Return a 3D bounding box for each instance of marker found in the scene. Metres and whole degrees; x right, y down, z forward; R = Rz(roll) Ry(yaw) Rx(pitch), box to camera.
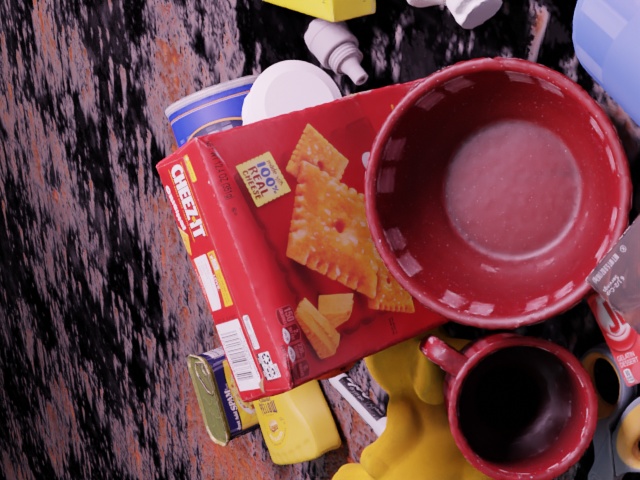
[{"bbox_3d":[0.032,0.145,1.000,0.121,0.020,0.020,43,142,42],"label":"marker"}]

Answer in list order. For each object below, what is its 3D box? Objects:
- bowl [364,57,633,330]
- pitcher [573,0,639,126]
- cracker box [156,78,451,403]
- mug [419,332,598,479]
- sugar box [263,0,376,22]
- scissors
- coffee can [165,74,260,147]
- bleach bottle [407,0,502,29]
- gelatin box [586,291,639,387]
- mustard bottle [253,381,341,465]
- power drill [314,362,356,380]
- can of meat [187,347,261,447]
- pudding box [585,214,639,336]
[{"bbox_3d":[0.111,-0.029,0.654,0.162,0.055,0.162,3,97,23],"label":"bowl"},{"bbox_3d":[0.222,-0.053,0.425,0.243,0.149,0.145,54,164,35],"label":"pitcher"},{"bbox_3d":[0.021,-0.008,0.706,0.072,0.213,0.164,-22,87,57],"label":"cracker box"},{"bbox_3d":[0.115,0.098,0.698,0.117,0.093,0.081,31,-179,-1],"label":"mug"},{"bbox_3d":[-0.024,-0.232,0.834,0.176,0.048,0.093,29,132,51],"label":"sugar box"},{"bbox_3d":[0.184,0.141,0.721,0.096,0.016,0.202,60,151,24],"label":"scissors"},{"bbox_3d":[-0.068,-0.066,0.957,0.103,0.102,0.140,-18,91,63],"label":"coffee can"},{"bbox_3d":[0.033,-0.236,0.692,0.103,0.067,0.251,-45,67,37],"label":"bleach bottle"},{"bbox_3d":[0.196,0.039,0.615,0.073,0.030,0.089,67,152,10],"label":"gelatin box"},{"bbox_3d":[-0.045,0.130,1.089,0.096,0.058,0.191,-24,85,57],"label":"mustard bottle"},{"bbox_3d":[-0.005,0.001,0.824,0.187,0.057,0.184,-32,-72,-75],"label":"power drill"},{"bbox_3d":[-0.086,0.159,1.156,0.058,0.083,0.102,0,107,62],"label":"can of meat"},{"bbox_3d":[0.203,0.011,0.535,0.090,0.039,0.114,50,129,26],"label":"pudding box"}]
